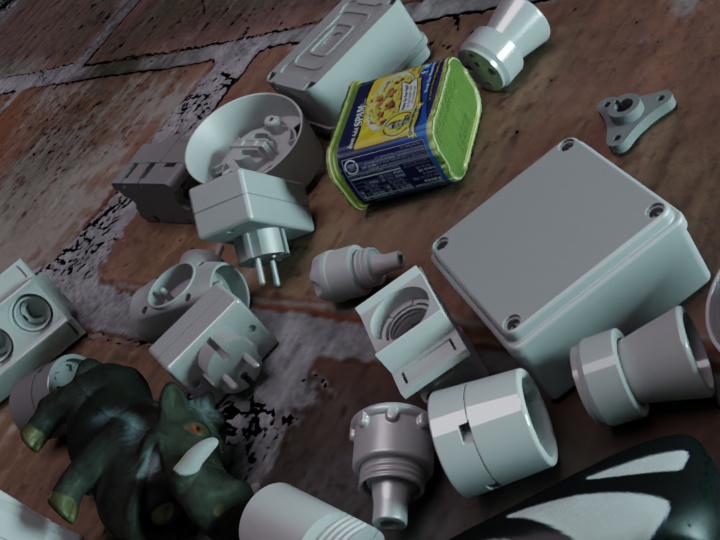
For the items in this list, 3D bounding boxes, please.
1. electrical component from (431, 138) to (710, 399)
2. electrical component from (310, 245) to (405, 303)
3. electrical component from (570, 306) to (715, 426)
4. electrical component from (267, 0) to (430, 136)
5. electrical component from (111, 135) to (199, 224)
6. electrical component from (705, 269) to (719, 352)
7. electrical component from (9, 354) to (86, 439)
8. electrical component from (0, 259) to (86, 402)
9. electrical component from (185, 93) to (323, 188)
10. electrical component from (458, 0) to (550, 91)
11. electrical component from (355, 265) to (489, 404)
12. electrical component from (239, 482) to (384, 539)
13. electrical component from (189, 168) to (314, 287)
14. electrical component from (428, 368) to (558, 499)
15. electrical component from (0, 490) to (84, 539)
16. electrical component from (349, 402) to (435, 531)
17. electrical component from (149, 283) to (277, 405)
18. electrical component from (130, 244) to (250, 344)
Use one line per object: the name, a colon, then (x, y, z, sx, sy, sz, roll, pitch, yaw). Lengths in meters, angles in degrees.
electrical component: (0.109, -0.004, 0.579, 0.109, 0.056, 0.108, -38, 34, 2)
electrical component: (0.000, 0.000, 0.696, 0.061, 0.035, 0.035, -14, 41, 27)
electrical component: (0.134, 0.047, 0.510, 0.055, 0.045, 0.045, -22, 38, 24)
electrical component: (-0.008, -0.165, 0.871, 0.113, 0.057, 0.078, -47, 35, -12)
electrical component: (-0.158, -0.077, 0.916, 0.089, 0.050, 0.055, 5, 54, 46)
electrical component: (0.208, 0.018, 0.477, 0.099, 0.064, 0.099, -39, 28, 25)
electrical component: (-0.218, 0.093, 0.775, 0.047, 0.055, 0.055, -22, 38, 30)
electrical component: (-0.296, 0.057, 0.877, 0.121, 0.078, 0.063, -39, 12, 0)
electrical component: (-0.081, -0.090, 0.847, 0.099, 0.064, 0.099, -25, 37, 20)
electrical component: (0.103, -0.163, 0.776, 0.055, 0.045, 0.045, -50, 36, -14)
electrical component: (0.036, 0.040, 0.590, 0.042, 0.063, 0.081, -36, 34, 8)
electrical component: (-0.021, 0.141, 0.547, 0.081, 0.043, 0.043, 13, 60, 49)
electrical component: (-0.072, -0.024, 0.764, 0.047, 0.083, 0.075, -19, 77, 26)
electrical component: (0.066, 0.079, 0.528, 0.047, 0.055, 0.055, -22, 38, 18)
electrical component: (-0.211, 0.176, 0.646, 0.061, 0.096, 0.061, -46, 21, 48)
electrical component: (0.017, 0.103, 0.556, 0.048, 0.048, 0.062, -18, 47, 28)
electrical component: (-0.089, 0.056, 0.702, 0.065, 0.047, 0.077, -45, 33, -9)
electrical component: (-0.119, 0.011, 0.784, 0.077, 0.044, 0.079, -16, 40, 30)
